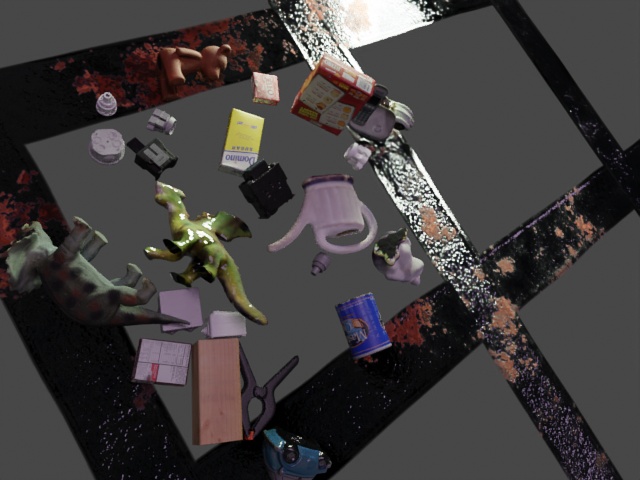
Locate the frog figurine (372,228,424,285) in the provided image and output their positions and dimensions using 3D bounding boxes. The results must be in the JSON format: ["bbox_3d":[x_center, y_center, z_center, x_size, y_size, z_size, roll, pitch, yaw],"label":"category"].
[{"bbox_3d":[0.220,0.055,1.433,0.156,0.122,0.140,49,40,-43],"label":"frog figurine"}]

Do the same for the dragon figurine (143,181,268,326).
[{"bbox_3d":[-0.242,0.011,1.203,0.410,0.120,0.248,37,42,1],"label":"dragon figurine"}]

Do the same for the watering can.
[{"bbox_3d":[0.004,-0.068,1.357,0.348,0.102,0.227,-3,70,-33],"label":"watering can"}]
